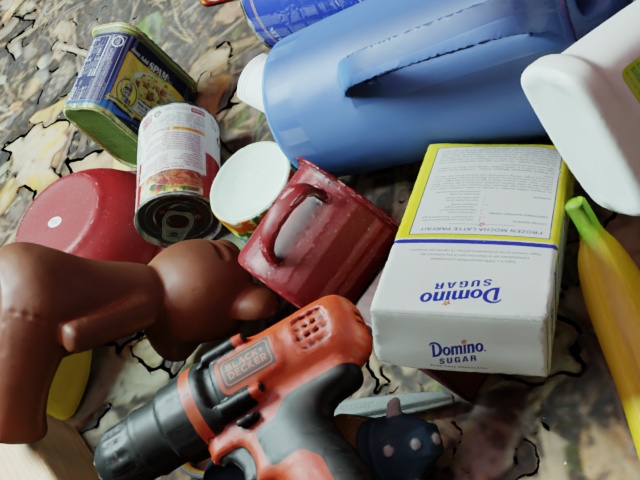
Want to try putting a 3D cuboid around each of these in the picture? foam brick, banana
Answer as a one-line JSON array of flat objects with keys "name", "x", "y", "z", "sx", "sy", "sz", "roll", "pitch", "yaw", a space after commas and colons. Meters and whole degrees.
[{"name": "foam brick", "x": 0.068, "y": 0.051, "z": 0.652, "sx": 0.078, "sy": 0.053, "sz": 0.051, "roll": 31, "pitch": 80, "yaw": 45}, {"name": "banana", "x": 0.167, "y": 0.071, "z": 0.554, "sx": 0.037, "sy": 0.069, "sz": 0.198, "roll": -35, "pitch": 49, "yaw": 28}]

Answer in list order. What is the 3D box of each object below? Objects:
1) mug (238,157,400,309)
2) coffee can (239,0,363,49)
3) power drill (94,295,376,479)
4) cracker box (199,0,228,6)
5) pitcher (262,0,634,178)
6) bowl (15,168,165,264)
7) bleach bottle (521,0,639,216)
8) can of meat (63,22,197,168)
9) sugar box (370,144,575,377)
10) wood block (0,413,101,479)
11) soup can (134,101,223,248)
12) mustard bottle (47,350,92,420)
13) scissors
[{"name": "mug", "x": -0.005, "y": 0.001, "z": 0.701, "sx": 0.093, "sy": 0.117, "sz": 0.081, "roll": 35, "pitch": 88, "yaw": 25}, {"name": "coffee can", "x": 0.019, "y": -0.210, "z": 0.839, "sx": 0.141, "sy": 0.102, "sz": 0.102, "roll": -5, "pitch": 57, "yaw": 34}, {"name": "power drill", "x": -0.031, "y": 0.142, "z": 0.584, "sx": 0.184, "sy": 0.057, "sz": 0.188, "roll": -32, "pitch": 56, "yaw": 11}, {"name": "cracker box", "x": -0.023, "y": -0.313, "z": 0.966, "sx": 0.214, "sy": 0.072, "sz": 0.164, "roll": -4, "pitch": 57, "yaw": 36}, {"name": "pitcher", "x": 0.077, "y": -0.116, "z": 0.699, "sx": 0.243, "sy": 0.149, "sz": 0.145, "roll": -13, "pitch": 46, "yaw": 35}, {"name": "bowl", "x": -0.202, "y": -0.004, "z": 0.891, "sx": 0.162, "sy": 0.055, "sz": 0.162, "roll": -20, "pitch": 50, "yaw": 25}, {"name": "bleach bottle", "x": 0.236, "y": -0.124, "z": 0.582, "sx": 0.250, "sy": 0.102, "sz": 0.068, "roll": -38, "pitch": 18, "yaw": -8}, {"name": "can of meat", "x": -0.163, "y": -0.121, "z": 0.913, "sx": 0.058, "sy": 0.102, "sz": 0.084, "roll": 0, "pitch": 62, "yaw": 36}, {"name": "sugar box", "x": 0.093, "y": 0.005, "z": 0.611, "sx": 0.093, "sy": 0.048, "sz": 0.176, "roll": 2, "pitch": 37, "yaw": 18}, {"name": "wood block", "x": -0.180, "y": 0.200, "z": 0.704, "sx": 0.091, "sy": 0.090, "sz": 0.206, "roll": -47, "pitch": 44, "yaw": -3}, {"name": "soup can", "x": -0.112, "y": -0.052, "z": 0.849, "sx": 0.069, "sy": 0.068, "sz": 0.102, "roll": -24, "pitch": 48, "yaw": 21}, {"name": "mustard bottle", "x": -0.266, "y": 0.085, "z": 0.866, "sx": 0.192, "sy": 0.058, "sz": 0.096, "roll": 5, "pitch": 92, "yaw": 40}, {"name": "scissors", "x": -0.010, "y": 0.100, "z": 0.701, "sx": 0.202, "sy": 0.016, "sz": 0.096, "roll": -25, "pitch": 48, "yaw": 20}]
